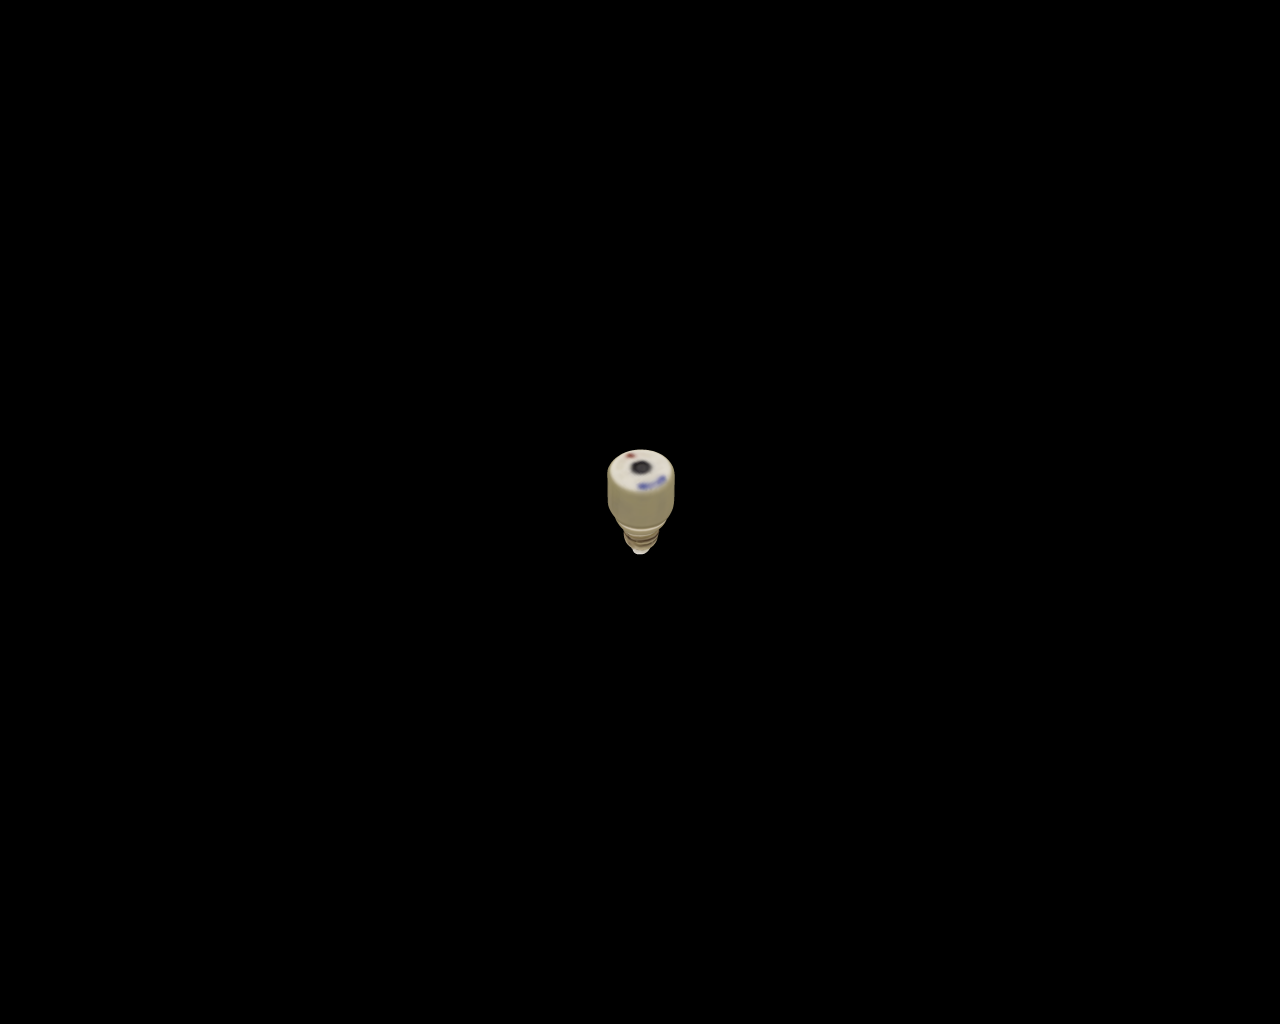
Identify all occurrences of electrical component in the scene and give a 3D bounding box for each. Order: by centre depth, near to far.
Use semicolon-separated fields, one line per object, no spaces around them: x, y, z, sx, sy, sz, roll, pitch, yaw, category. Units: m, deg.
0.001;-0.003;0.650;0.040;0.040;0.078;0;-45;0;electrical component
